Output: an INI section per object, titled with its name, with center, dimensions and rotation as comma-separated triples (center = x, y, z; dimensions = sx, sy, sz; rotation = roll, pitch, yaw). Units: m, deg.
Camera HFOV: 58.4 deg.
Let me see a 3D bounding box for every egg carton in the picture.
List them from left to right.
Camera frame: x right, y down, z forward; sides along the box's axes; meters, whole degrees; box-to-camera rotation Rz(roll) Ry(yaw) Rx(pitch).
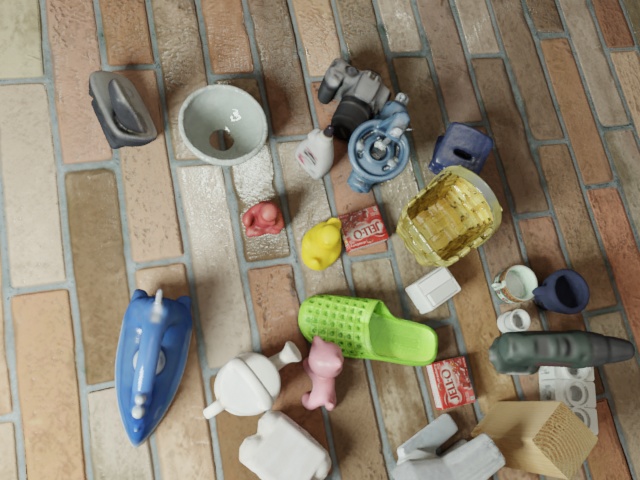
[egg carton]
center = -0.057, 0.367, 0.971
dimensions = 0.150, 0.069, 0.107
rotation = 39, 69, -1

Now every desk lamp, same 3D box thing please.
[desk lamp]
center = 0.202, 0.383, 0.955
dimensions = 0.203, 0.213, 0.118
rotation = -31, 84, -20

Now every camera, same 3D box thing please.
[camera]
center = 0.061, -0.284, 1.171
dimensions = 0.143, 0.100, 0.137
rotation = 27, 70, -5

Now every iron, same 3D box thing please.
[iron]
center = -0.275, 0.203, 0.923
dimensions = 0.119, 0.141, 0.258
rotation = 9, 72, -11

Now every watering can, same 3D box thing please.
[watering can]
center = -0.110, 0.228, 0.930
dimensions = 0.101, 0.194, 0.173
rotation = 34, 69, -3

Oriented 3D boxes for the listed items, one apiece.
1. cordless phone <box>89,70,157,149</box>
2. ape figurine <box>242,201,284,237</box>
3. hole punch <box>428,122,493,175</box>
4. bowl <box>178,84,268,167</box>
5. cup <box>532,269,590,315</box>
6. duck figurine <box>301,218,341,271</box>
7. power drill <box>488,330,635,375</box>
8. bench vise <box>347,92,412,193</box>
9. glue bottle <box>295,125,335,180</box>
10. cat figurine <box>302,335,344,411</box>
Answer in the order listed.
[cordless phone]
center = -0.354, -0.254, 1.011
dimensions = 0.094, 0.185, 0.147
rotation = -28, 82, -20
[ape figurine]
center = -0.100, -0.043, 1.065
dimensions = 0.078, 0.092, 0.076
rotation = 30, 69, -4
[hole punch]
center = 0.298, -0.179, 1.207
dimensions = 0.109, 0.091, 0.101
rotation = 23, 70, -7
[bowl]
center = -0.187, -0.208, 1.100
dimensions = 0.168, 0.074, 0.167
rotation = 4, 73, -13
[cup]
center = 0.469, 0.112, 1.165
dimensions = 0.118, 0.095, 0.092
rotation = 1, 74, -14
[duck figurine]
center = 0.010, 0.004, 1.083
dimensions = 0.077, 0.086, 0.105
rotation = 28, 70, -5
[power drill]
center = 0.421, 0.207, 1.064
dimensions = 0.230, 0.208, 0.075
rotation = 4, 73, -13
[bench vise]
center = 0.122, -0.213, 1.102
dimensions = 0.121, 0.219, 0.207
rotation = 10, 72, -11
[glue bottle]
center = -0.001, -0.177, 1.086
dimensions = 0.037, 0.173, 0.078
rotation = -42, 87, -21
[cat figurine]
center = 0.010, 0.233, 1.000
dimensions = 0.067, 0.117, 0.128
rotation = 1, 74, -14
